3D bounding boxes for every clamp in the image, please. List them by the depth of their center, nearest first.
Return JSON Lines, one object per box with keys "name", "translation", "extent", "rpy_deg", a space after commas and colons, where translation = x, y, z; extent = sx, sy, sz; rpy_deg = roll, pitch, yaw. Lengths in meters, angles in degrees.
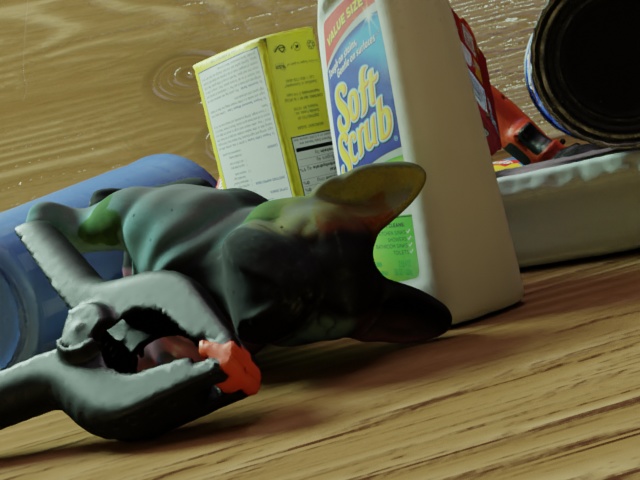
{"name": "clamp", "translation": [-0.100, 0.039, 0.483], "extent": [0.172, 0.120, 0.039], "rpy_deg": [-3, -29, 25]}

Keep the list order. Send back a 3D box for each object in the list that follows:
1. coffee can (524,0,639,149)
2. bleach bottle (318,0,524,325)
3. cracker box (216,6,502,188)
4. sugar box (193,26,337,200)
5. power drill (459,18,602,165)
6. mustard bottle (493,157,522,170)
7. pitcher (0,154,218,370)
{"name": "coffee can", "translation": [0.177, -0.108, 0.646], "extent": [0.103, 0.103, 0.140], "rpy_deg": [-13, 4, 11]}
{"name": "bleach bottle", "translation": [0.037, -0.082, 0.572], "extent": [0.068, 0.251, 0.103], "rpy_deg": [-16, 5, -28]}
{"name": "cracker box", "translation": [0.024, -0.069, 0.787], "extent": [0.214, 0.072, 0.164], "rpy_deg": [-32, 24, 20]}
{"name": "sugar box", "translation": [-0.023, -0.036, 0.671], "extent": [0.048, 0.176, 0.094], "rpy_deg": [-18, 7, -32]}
{"name": "power drill", "translation": [0.163, -0.098, 0.890], "extent": [0.057, 0.187, 0.184], "rpy_deg": [-44, -3, -2]}
{"name": "mustard bottle", "translation": [0.171, -0.050, 1.039], "extent": [0.191, 0.058, 0.096], "rpy_deg": [-15, 3, -20]}
{"name": "pitcher", "translation": [-0.166, 0.020, 0.799], "extent": [0.149, 0.145, 0.242], "rpy_deg": [-40, -6, 30]}
